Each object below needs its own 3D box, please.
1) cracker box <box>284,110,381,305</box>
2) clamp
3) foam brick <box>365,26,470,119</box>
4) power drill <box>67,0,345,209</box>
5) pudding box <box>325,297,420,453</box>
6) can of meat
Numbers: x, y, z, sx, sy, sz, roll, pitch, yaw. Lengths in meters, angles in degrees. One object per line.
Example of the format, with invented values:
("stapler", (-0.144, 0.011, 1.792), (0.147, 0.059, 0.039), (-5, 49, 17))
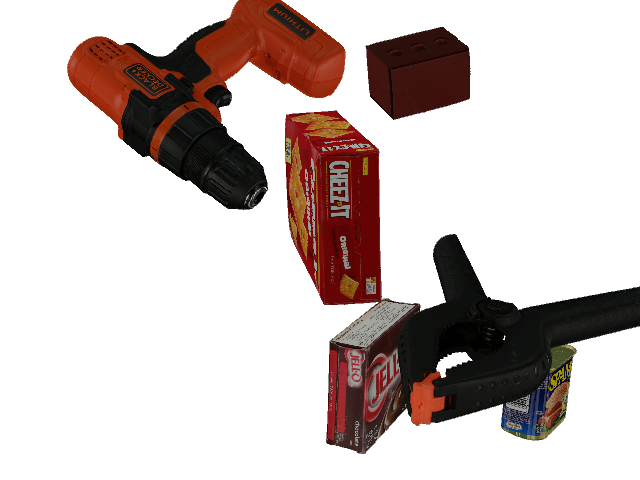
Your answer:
("cracker box", (0.010, -0.042, 1.172), (0.072, 0.164, 0.214), (-5, 18, -8))
("clamp", (0.103, 0.053, 0.685), (0.165, 0.036, 0.209), (19, 31, 34))
("foam brick", (0.086, -0.147, 0.935), (0.078, 0.051, 0.053), (-17, 36, -14))
("power drill", (-0.066, -0.113, 0.804), (0.184, 0.057, 0.187), (40, 47, 18))
("pudding box", (0.044, 0.106, 0.862), (0.039, 0.090, 0.113), (10, 20, 22))
("can of meat", (0.240, 0.164, 1.180), (0.058, 0.084, 0.101), (12, 16, 30))
